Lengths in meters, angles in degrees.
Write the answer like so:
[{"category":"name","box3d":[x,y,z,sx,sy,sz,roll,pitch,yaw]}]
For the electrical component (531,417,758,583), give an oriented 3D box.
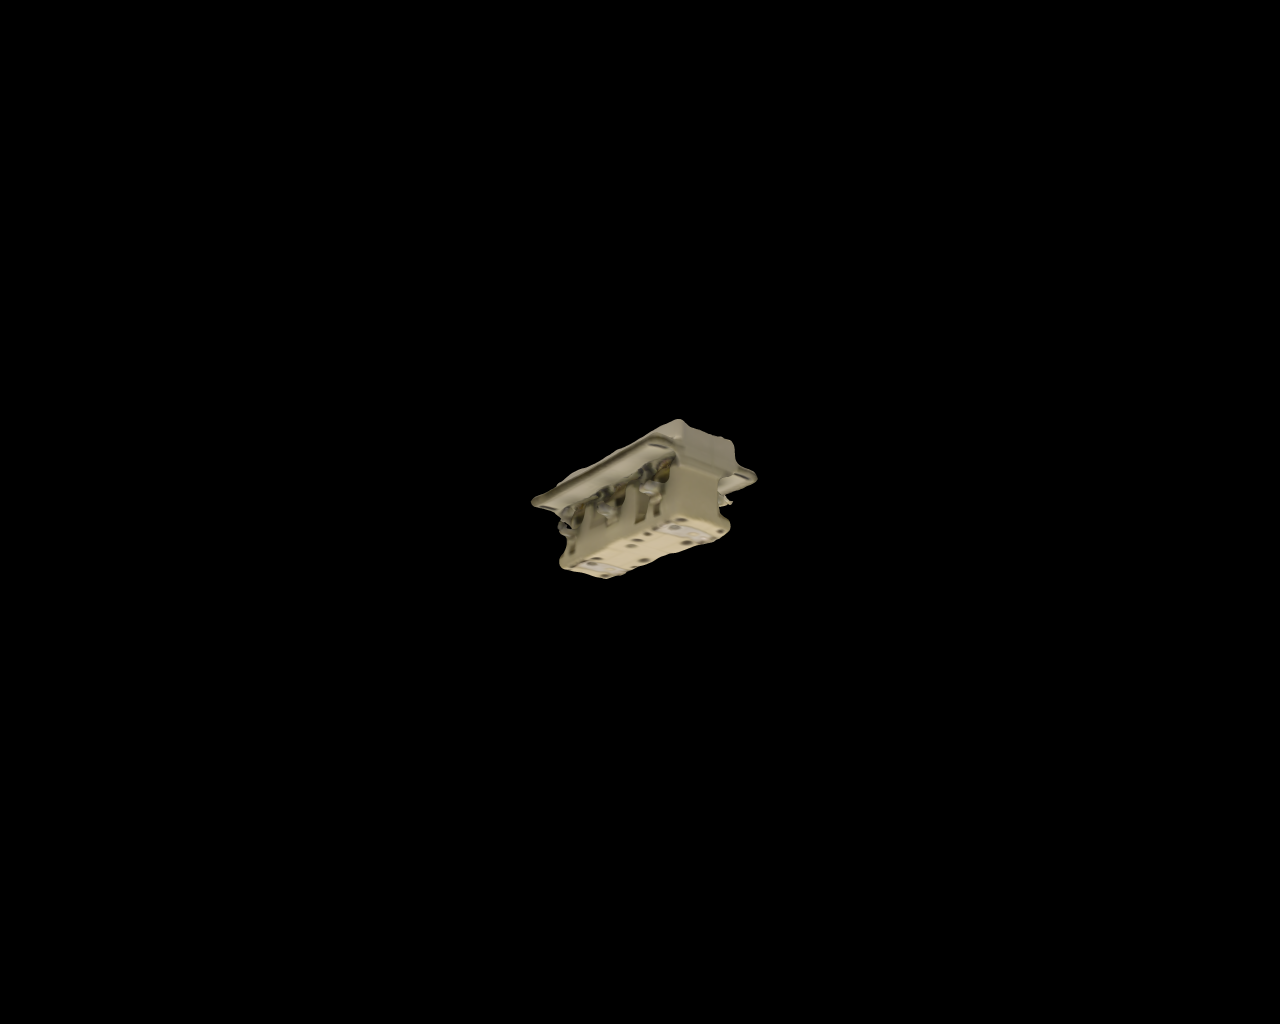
[{"category":"electrical component","box3d":[0.001,-0.003,0.650,0.079,0.063,0.121,17,-27,-37]}]
